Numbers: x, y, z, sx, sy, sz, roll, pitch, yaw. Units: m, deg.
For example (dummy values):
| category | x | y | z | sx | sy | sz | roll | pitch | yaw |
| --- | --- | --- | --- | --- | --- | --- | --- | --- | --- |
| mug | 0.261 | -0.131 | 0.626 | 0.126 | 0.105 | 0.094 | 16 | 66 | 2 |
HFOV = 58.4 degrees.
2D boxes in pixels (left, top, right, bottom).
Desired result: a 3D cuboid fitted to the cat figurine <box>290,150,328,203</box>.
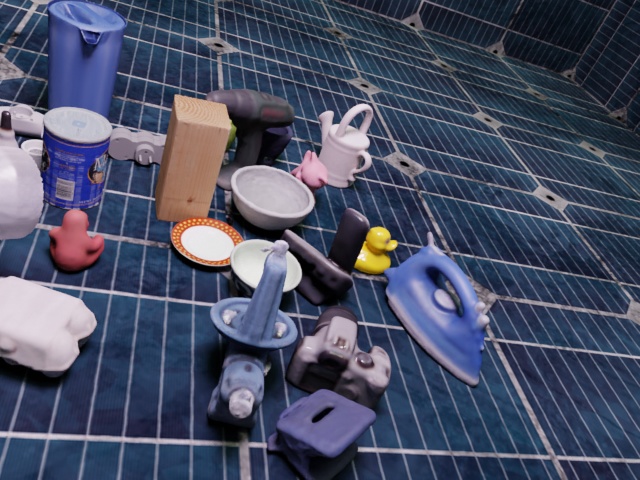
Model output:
| category | x | y | z | sx | sy | sz | roll | pitch | yaw |
| --- | --- | --- | --- | --- | --- | --- | --- | --- | --- |
| cat figurine | -0.022 | -0.140 | 1.216 | 0.067 | 0.117 | 0.127 | 11 | 36 | -18 |

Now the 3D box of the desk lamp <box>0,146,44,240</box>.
| category | x | y | z | sx | sy | sz | roll | pitch | yaw |
| --- | --- | --- | --- | --- | --- | --- | --- | --- | --- |
| desk lamp | -0.456 | -0.008 | 0.695 | 0.117 | 0.213 | 0.204 | 38 | 37 | 20 |

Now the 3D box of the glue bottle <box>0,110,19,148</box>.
| category | x | y | z | sx | sy | sz | roll | pitch | yaw |
| --- | --- | --- | --- | --- | --- | --- | --- | --- | --- |
| glue bottle | -0.476 | -0.117 | 0.867 | 0.037 | 0.173 | 0.078 | -14 | 49 | -42 |

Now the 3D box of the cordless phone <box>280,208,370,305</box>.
| category | x | y | z | sx | sy | sz | roll | pitch | yaw |
| --- | --- | --- | --- | --- | --- | --- | --- | --- | --- |
| cordless phone | 0.009 | 0.004 | 0.982 | 0.147 | 0.185 | 0.094 | 35 | 36 | 16 |

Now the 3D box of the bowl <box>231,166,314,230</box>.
| category | x | y | z | sx | sy | sz | roll | pitch | yaw |
| --- | --- | --- | --- | --- | --- | --- | --- | --- | --- |
| bowl | -0.100 | -0.070 | 1.114 | 0.168 | 0.074 | 0.167 | 16 | 35 | -11 |

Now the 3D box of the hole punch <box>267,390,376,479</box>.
| category | x | y | z | sx | sy | sz | roll | pitch | yaw |
| --- | --- | --- | --- | --- | --- | --- | --- | --- | --- |
| hole punch | 0.002 | 0.243 | 0.738 | 0.101 | 0.091 | 0.109 | 39 | 37 | 22 |

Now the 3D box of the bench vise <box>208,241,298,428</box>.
| category | x | y | z | sx | sy | sz | roll | pitch | yaw |
| --- | --- | --- | --- | --- | --- | --- | --- | --- | --- |
| bench vise | -0.073 | 0.123 | 0.742 | 0.122 | 0.219 | 0.207 | 5 | 38 | -25 |

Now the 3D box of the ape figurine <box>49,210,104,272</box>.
| category | x | y | z | sx | sy | sz | roll | pitch | yaw |
| --- | --- | --- | --- | --- | --- | --- | --- | --- | --- |
| ape figurine | -0.365 | -0.005 | 0.854 | 0.078 | 0.092 | 0.076 | 21 | 34 | -4 |

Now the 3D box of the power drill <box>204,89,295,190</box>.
| category | x | y | z | sx | sy | sz | roll | pitch | yaw |
| --- | --- | --- | --- | --- | --- | --- | --- | --- | --- |
| power drill | -0.154 | -0.207 | 1.148 | 0.075 | 0.208 | 0.230 | 40 | 38 | 23 |

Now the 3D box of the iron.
| category | x | y | z | sx | sy | sz | roll | pitch | yaw |
| --- | --- | --- | --- | --- | --- | --- | --- | --- | --- |
| iron | 0.226 | 0.112 | 1.003 | 0.119 | 0.141 | 0.257 | -4 | 43 | -34 |

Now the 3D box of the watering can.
| category | x | y | z | sx | sy | sz | roll | pitch | yaw |
| --- | --- | --- | --- | --- | --- | --- | --- | --- | --- |
| watering can | 0.056 | -0.229 | 1.315 | 0.172 | 0.194 | 0.101 | 31 | 35 | 11 |

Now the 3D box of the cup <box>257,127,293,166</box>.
| category | x | y | z | sx | sy | sz | roll | pitch | yaw |
| --- | --- | --- | --- | --- | --- | --- | --- | --- | --- |
| cup | -0.120 | -0.209 | 1.271 | 0.091 | 0.095 | 0.118 | 27 | 34 | 5 |

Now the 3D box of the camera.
| category | x | y | z | sx | sy | sz | roll | pitch | yaw |
| --- | --- | --- | --- | --- | --- | --- | --- | --- | --- |
| camera | 0.038 | 0.162 | 0.861 | 0.143 | 0.101 | 0.137 | 22 | 34 | -2 |

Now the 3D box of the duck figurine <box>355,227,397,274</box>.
| category | x | y | z | sx | sy | sz | roll | pitch | yaw |
| --- | --- | --- | --- | --- | --- | --- | --- | --- | --- |
| duck figurine | 0.100 | 0.012 | 1.113 | 0.105 | 0.086 | 0.077 | 15 | 35 | -13 |

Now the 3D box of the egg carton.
| category | x | y | z | sx | sy | sz | roll | pitch | yaw |
| --- | --- | --- | --- | --- | --- | --- | --- | --- | --- |
| egg carton | -0.368 | 0.109 | 0.718 | 0.150 | 0.069 | 0.107 | 20 | 34 | -6 |
